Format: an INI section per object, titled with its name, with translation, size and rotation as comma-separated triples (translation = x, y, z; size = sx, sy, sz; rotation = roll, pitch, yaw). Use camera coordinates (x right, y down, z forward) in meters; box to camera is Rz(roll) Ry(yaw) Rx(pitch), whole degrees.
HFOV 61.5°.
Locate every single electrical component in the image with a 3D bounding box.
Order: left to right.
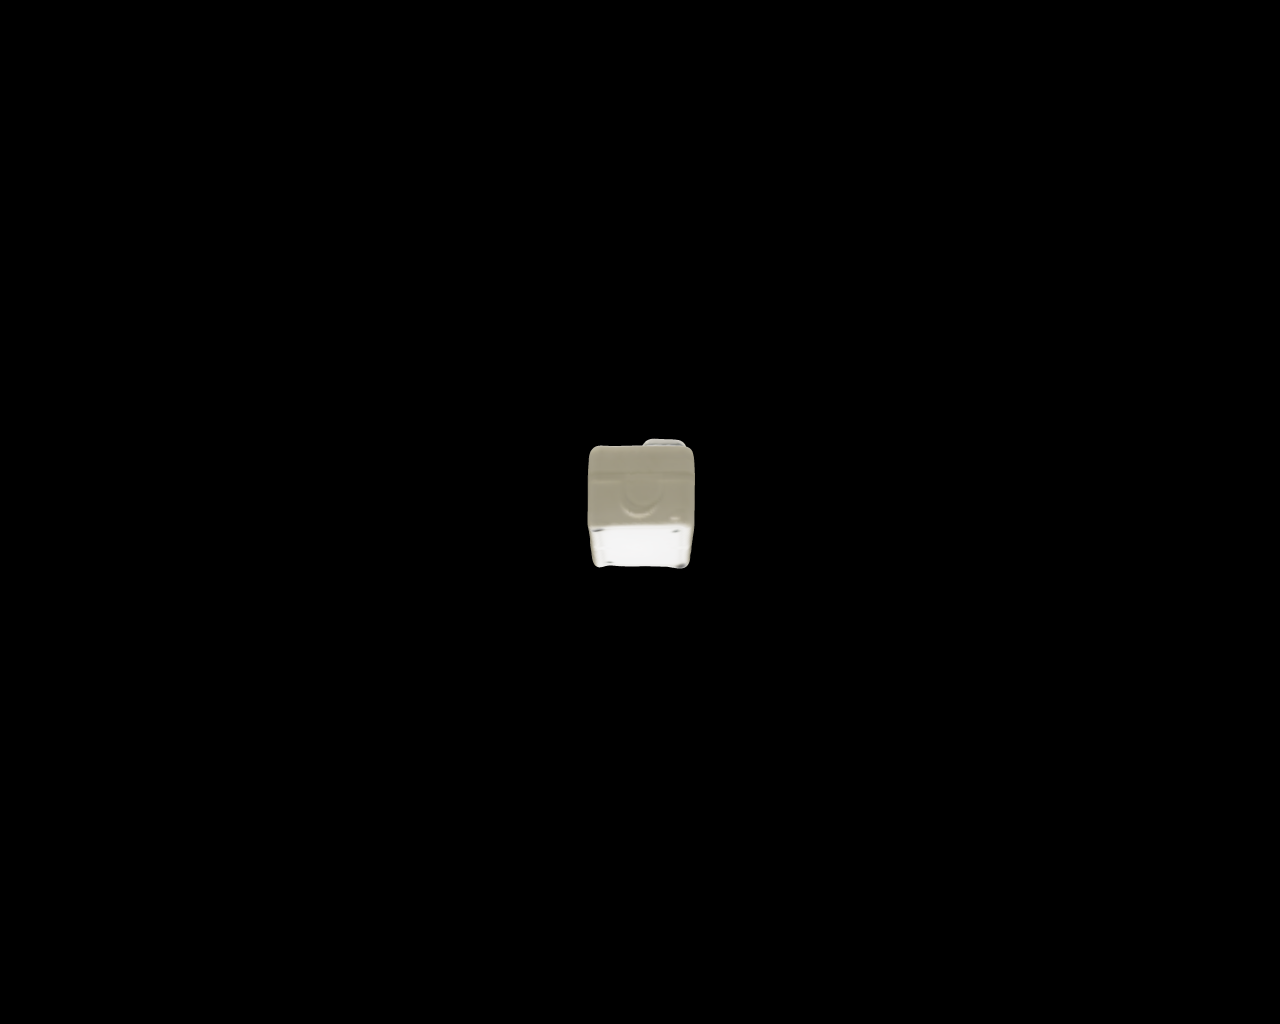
[electrical component]
translation = 0.001, -0.003, 0.650
size = 0.062, 0.061, 0.096
rotation = 0, -21, 0
